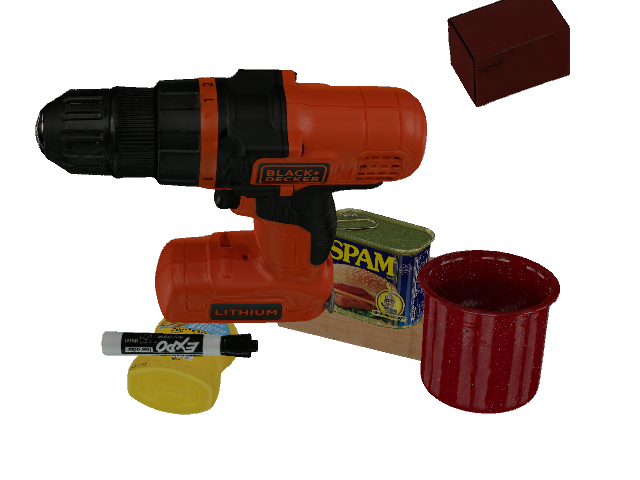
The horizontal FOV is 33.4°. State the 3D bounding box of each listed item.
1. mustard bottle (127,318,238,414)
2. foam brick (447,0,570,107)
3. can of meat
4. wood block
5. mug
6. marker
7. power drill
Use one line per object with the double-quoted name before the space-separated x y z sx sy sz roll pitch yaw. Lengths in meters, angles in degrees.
"mustard bottle" -0.144 0.121 1.203 0.096 0.058 0.191 8 25 7
"foam brick" 0.142 -0.146 0.805 0.078 0.051 0.053 -19 -37 -3
"can of meat" 0.049 0.027 0.975 0.102 0.084 0.057 17 29 28
"wood block" 0.065 0.063 1.183 0.206 0.091 0.090 13 23 18
"mug" 0.108 0.057 0.730 0.093 0.081 0.117 -2 25 -7
"marker" -0.109 0.081 0.833 0.121 0.020 0.020 1 0 3
"power drill" -0.050 -0.017 0.565 0.184 0.057 0.188 1 -28 -8
